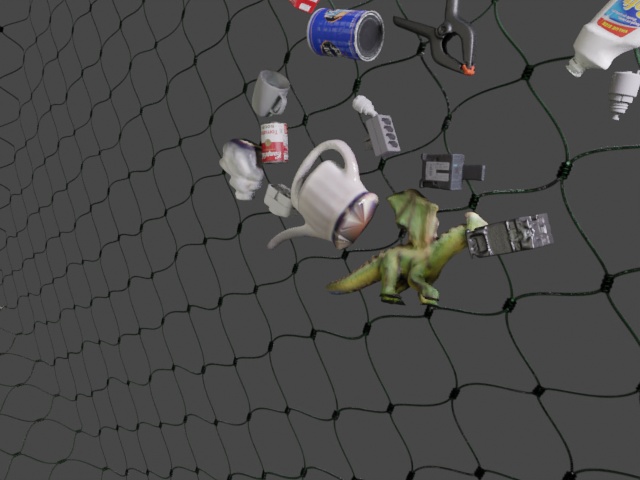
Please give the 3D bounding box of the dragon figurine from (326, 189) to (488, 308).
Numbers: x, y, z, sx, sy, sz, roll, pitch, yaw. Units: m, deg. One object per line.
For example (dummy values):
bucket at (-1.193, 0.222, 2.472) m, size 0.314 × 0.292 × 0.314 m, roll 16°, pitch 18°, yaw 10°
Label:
dragon figurine at (0.176, 0.013, 1.089) m, size 0.410 × 0.121 × 0.245 m, roll 1°, pitch 78°, yaw 40°

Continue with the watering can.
watering can at (0.004, -0.061, 1.208) m, size 0.227 × 0.104 × 0.341 m, roll 44°, pitch 119°, yaw 29°

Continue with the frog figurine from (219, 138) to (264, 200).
frog figurine at (-0.212, -0.189, 1.386) m, size 0.138 × 0.123 × 0.158 m, roll 24°, pitch 99°, yaw 17°
